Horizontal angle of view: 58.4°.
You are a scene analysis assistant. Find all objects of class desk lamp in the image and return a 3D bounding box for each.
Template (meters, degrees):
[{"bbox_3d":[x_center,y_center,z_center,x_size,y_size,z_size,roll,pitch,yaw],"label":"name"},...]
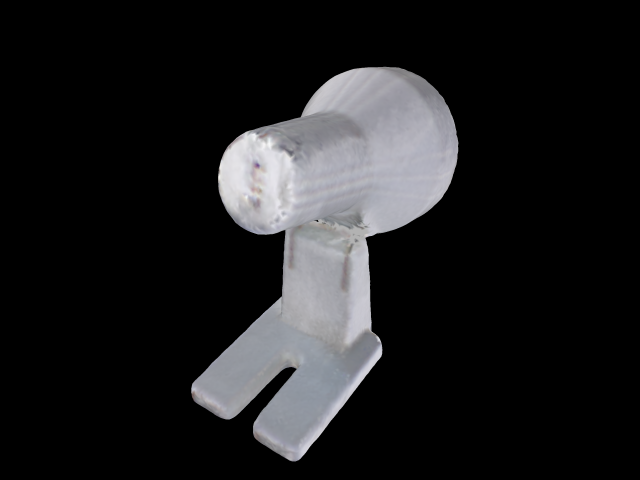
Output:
[{"bbox_3d":[0.004,0.001,0.400,0.117,0.214,0.204,20,40,26],"label":"desk lamp"}]
